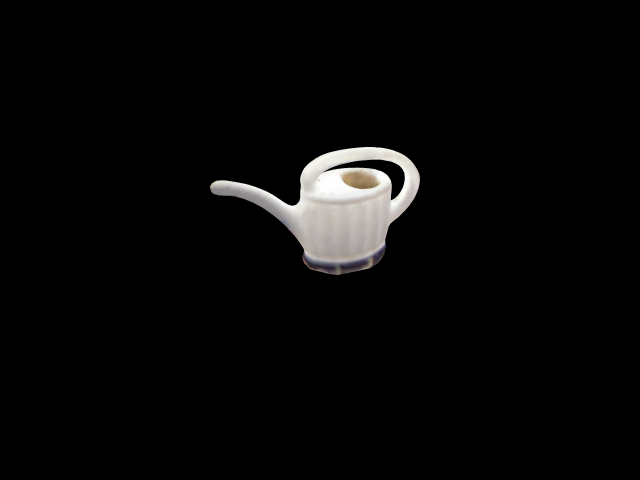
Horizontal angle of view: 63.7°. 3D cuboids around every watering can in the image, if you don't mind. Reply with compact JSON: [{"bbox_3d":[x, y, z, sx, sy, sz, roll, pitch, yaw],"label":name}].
[{"bbox_3d":[0.003,-0.043,0.850,0.349,0.219,0.106,-11,36,-15],"label":"watering can"}]
